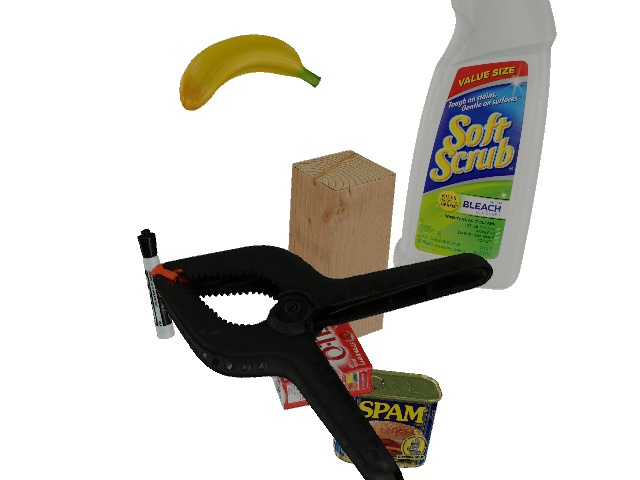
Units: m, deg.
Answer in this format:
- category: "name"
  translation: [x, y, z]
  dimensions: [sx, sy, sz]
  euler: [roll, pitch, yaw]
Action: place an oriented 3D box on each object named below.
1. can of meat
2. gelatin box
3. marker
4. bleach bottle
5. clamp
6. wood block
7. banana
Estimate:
- category: "can of meat"
  translation: [0.067, 0.184, 1.103]
  dimensions: [0.102, 0.084, 0.057]
  euler: [7, 19, -7]
- category: "gelatin box"
  translation: [-0.005, 0.094, 0.861]
  dimensions: [0.073, 0.030, 0.089]
  euler: [-9, 30, -12]
- category: "marker"
  translation: [-0.174, 0.046, 1.130]
  dimensions: [0.020, 0.121, 0.020]
  euler: [-8, 18, 2]
- category: "bleach bottle"
  translation: [0.114, -0.091, 0.789]
  dimensions: [0.103, 0.251, 0.068]
  euler: [9, 25, 14]
- category: "clamp"
  translation: [-0.006, 0.045, 0.663]
  dimensions: [0.210, 0.164, 0.036]
  euler: [22, -33, 24]
- category: "wood block"
  translation: [0.021, 0.010, 1.267]
  dimensions: [0.090, 0.206, 0.090]
  euler: [-16, 32, -33]
- category: "banana"
  translation: [-0.078, -0.169, 1.042]
  dimensions: [0.070, 0.037, 0.197]
  euler: [43, 37, 21]
